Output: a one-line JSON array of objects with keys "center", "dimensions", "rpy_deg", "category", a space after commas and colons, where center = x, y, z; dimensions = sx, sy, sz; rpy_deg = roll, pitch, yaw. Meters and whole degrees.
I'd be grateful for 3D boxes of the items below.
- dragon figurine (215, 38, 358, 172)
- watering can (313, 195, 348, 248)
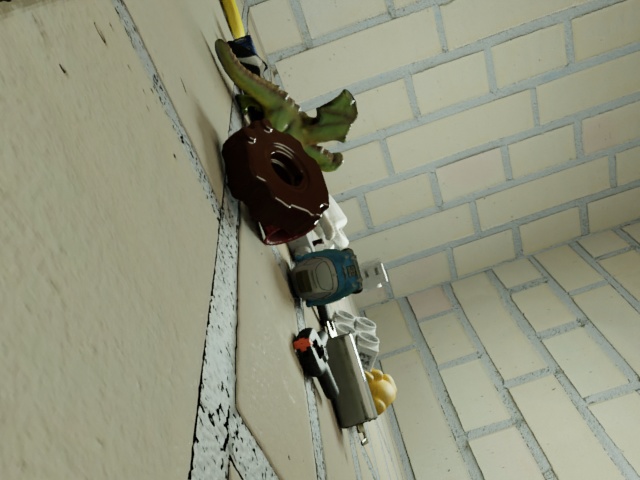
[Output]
[{"center": [-0.043, -0.266, 1.083], "dimensions": [0.401, 0.242, 0.125], "rpy_deg": [70, 7, -54], "category": "dragon figurine"}, {"center": [0.004, -0.074, 1.472], "dimensions": [0.225, 0.104, 0.346], "rpy_deg": [53, 5, 8], "category": "watering can"}]
